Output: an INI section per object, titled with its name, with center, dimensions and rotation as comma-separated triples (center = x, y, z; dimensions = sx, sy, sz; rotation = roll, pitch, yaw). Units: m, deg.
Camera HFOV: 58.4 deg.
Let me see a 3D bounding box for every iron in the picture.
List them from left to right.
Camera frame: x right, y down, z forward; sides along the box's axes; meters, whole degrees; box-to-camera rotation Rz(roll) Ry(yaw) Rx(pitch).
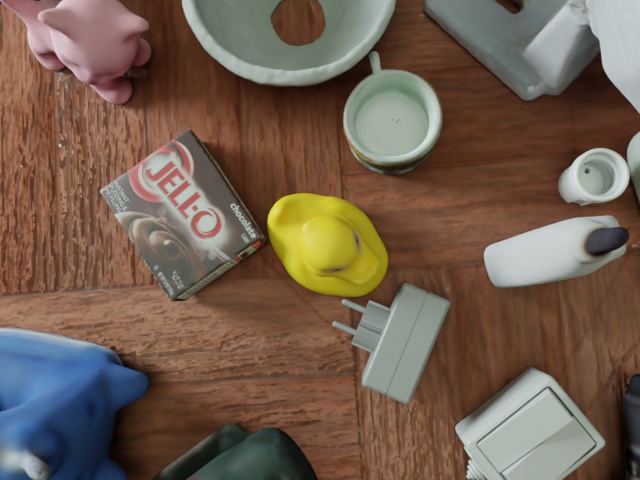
[iron]
center = -0.270, 0.126, 0.417
dimensions = 0.258, 0.141, 0.119
rotation = 9, 86, 5

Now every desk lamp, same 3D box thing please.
[desk lamp]
center = 0.178, -0.166, 0.373
dimensions = 0.203, 0.213, 0.118
rotation = 42, 89, 6

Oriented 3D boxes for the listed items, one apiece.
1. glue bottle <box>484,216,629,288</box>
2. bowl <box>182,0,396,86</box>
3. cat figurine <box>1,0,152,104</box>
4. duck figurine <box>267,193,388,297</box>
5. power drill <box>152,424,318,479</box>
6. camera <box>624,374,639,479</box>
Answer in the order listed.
[glue bottle]
center = 0.163, 0.006, 0.380
dimensions = 0.078, 0.173, 0.037
rotation = -18, 84, 3
[bowl]
center = -0.021, -0.194, 0.459
dimensions = 0.167, 0.075, 0.167
rotation = 0, 85, 4
[cat figurine]
center = -0.189, -0.162, 0.447
dimensions = 0.127, 0.118, 0.067
rotation = 27, 88, 6
[duck figurine]
center = 0.004, 0.002, 0.436
dimensions = 0.104, 0.086, 0.077
rotation = 35, 89, 6
[power drill]
center = -0.097, 0.197, 0.365
dimensions = 0.229, 0.208, 0.075
rotation = -37, 83, 0
[camera]
center = 0.272, 0.165, 0.396
dimensions = 0.143, 0.101, 0.137
rotation = -1, 85, 4
